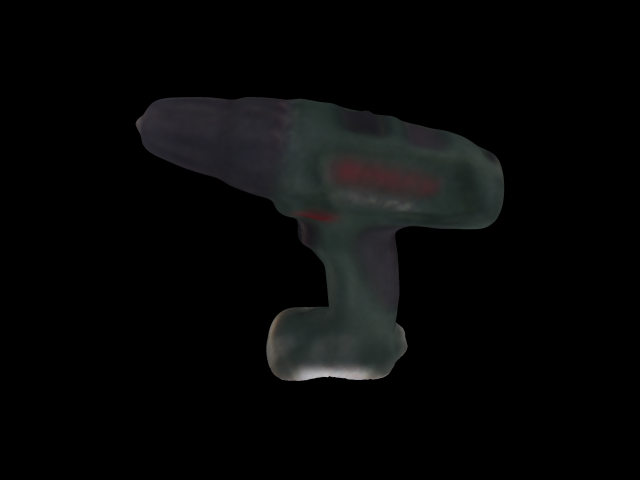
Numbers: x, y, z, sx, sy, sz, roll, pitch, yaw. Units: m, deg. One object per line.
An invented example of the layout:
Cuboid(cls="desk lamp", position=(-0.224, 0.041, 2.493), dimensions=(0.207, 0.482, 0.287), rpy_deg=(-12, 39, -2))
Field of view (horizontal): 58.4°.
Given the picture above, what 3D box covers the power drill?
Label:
Cuboid(cls="power drill", position=(0.004, 0.001, 0.400), dimensions=(0.229, 0.208, 0.075), rpy_deg=(-2, 36, -2))
